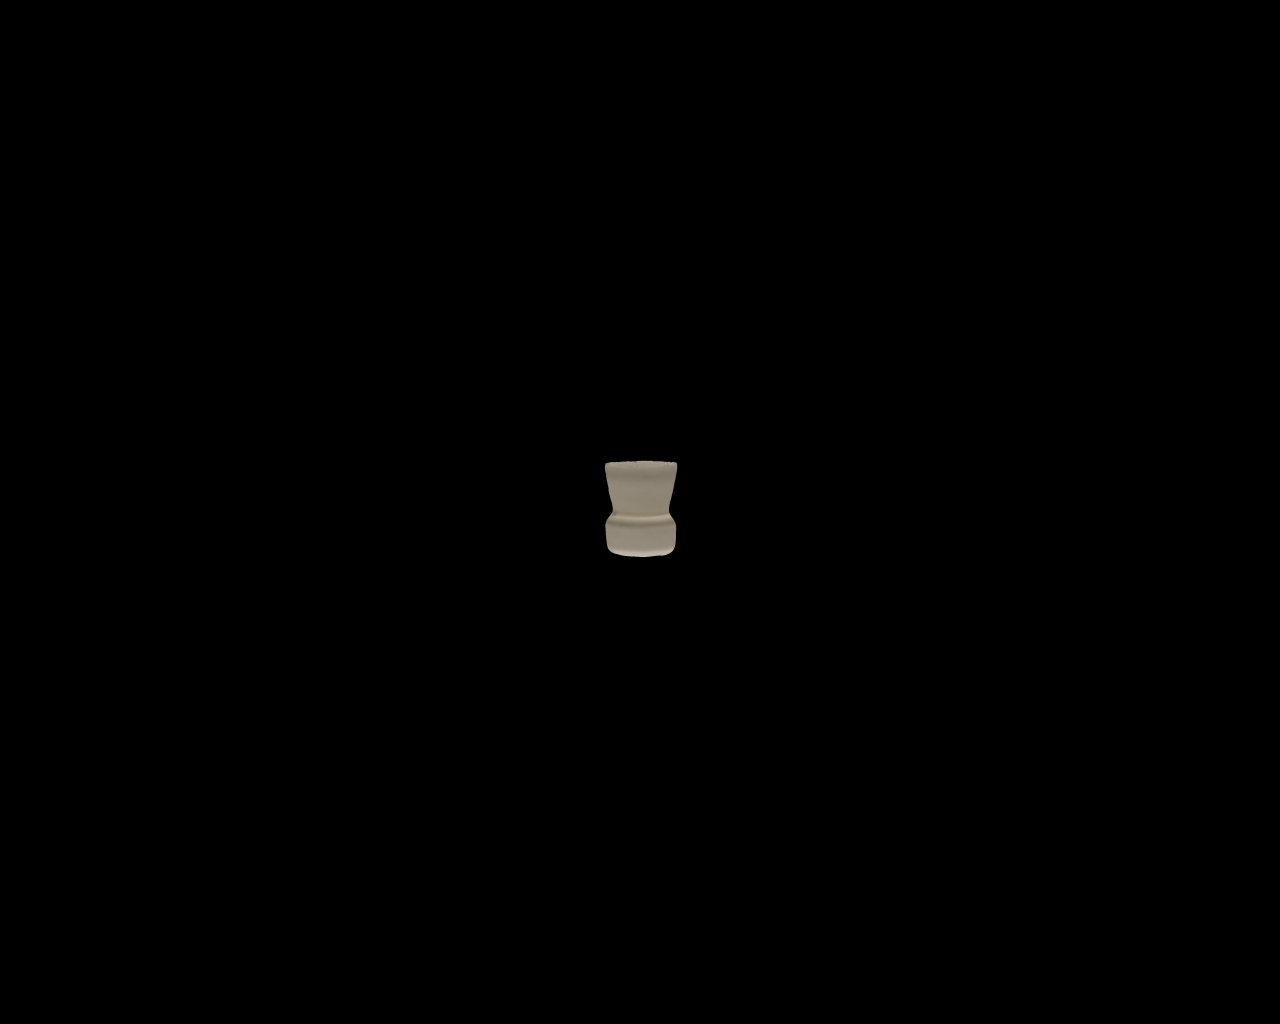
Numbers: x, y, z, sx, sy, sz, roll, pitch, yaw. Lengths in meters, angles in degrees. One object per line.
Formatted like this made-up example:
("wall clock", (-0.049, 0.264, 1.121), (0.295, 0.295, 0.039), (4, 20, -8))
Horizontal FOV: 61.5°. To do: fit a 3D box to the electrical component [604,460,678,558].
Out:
("electrical component", (0.001, -0.003, 0.650), (0.045, 0.055, 0.045), (0, 7, 0))
